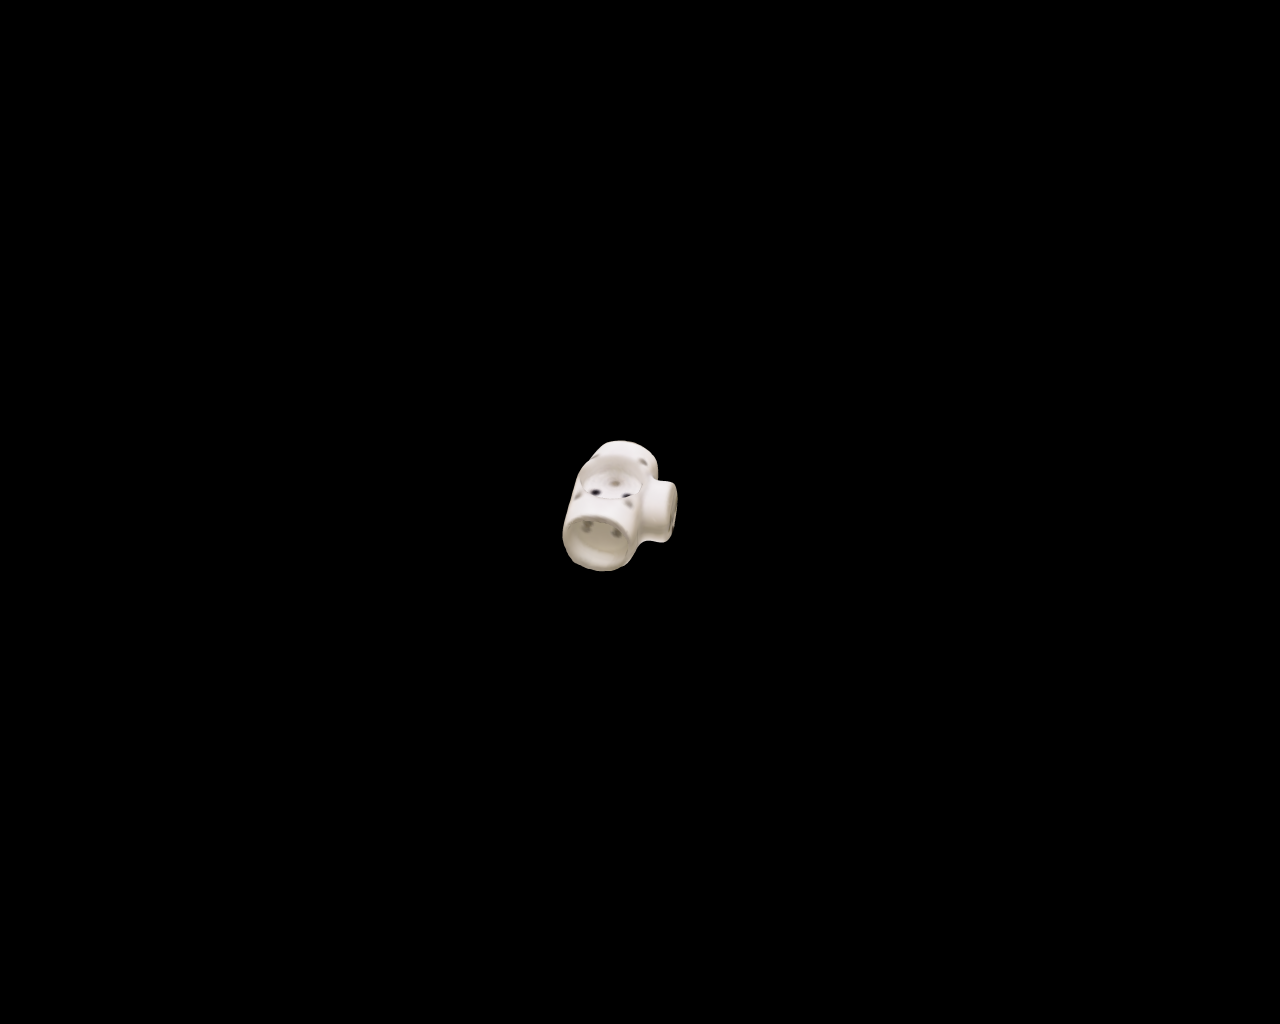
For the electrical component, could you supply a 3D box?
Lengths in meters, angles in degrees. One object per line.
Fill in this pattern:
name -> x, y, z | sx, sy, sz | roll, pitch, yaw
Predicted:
electrical component -> 0.001, -0.003, 0.650 | 0.079, 0.044, 0.077 | 8, 40, 10
